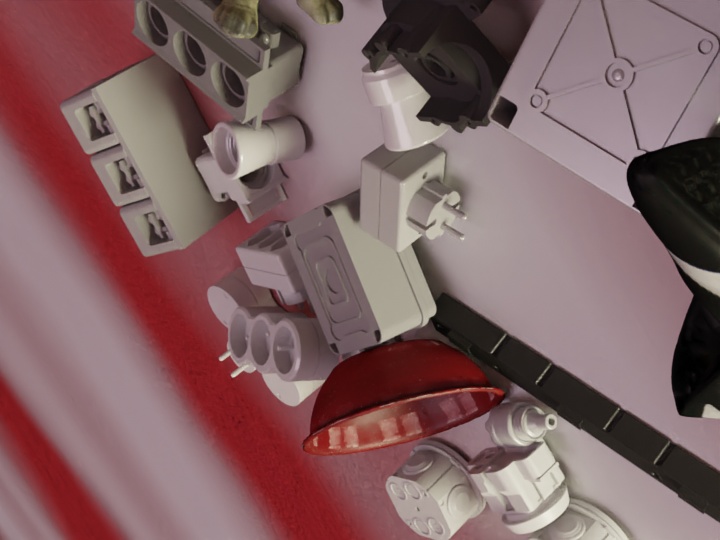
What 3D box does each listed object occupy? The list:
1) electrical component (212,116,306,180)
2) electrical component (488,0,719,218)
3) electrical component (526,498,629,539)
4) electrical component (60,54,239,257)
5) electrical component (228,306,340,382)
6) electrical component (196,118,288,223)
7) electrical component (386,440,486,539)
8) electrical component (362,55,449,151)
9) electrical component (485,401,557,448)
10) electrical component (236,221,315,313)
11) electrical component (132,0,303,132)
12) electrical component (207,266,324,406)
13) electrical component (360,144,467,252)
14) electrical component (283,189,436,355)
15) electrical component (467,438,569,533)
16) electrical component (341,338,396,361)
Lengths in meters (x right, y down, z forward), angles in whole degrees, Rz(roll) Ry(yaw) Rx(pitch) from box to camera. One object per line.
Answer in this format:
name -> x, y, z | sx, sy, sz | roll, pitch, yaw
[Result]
electrical component -> -0.075, -0.097, 0.828 | 0.044, 0.065, 0.044 | 28, 126, 48
electrical component -> 0.137, -0.096, 0.534 | 0.109, 0.056, 0.108 | 36, 116, 23
electrical component -> 0.170, 0.223, 0.843 | 0.080, 0.051, 0.080 | 32, 142, 29
electrical component -> -0.178, -0.098, 0.925 | 0.062, 0.089, 0.150 | -11, 113, 42
electrical component -> -0.053, 0.062, 0.930 | 0.138, 0.074, 0.052 | 9, 97, 59
electrical component -> -0.101, -0.084, 0.897 | 0.064, 0.042, 0.081 | 1, 121, 55
electrical component -> 0.067, 0.194, 0.945 | 0.080, 0.051, 0.080 | 32, 142, 29
electrical component -> 0.029, -0.112, 0.703 | 0.045, 0.045, 0.055 | 7, 126, 48
electrical component -> 0.124, 0.116, 0.811 | 0.035, 0.035, 0.061 | 58, 148, -9
electrical component -> -0.058, 0.004, 0.924 | 0.066, 0.047, 0.076 | 11, 131, 50
electrical component -> -0.105, -0.171, 0.796 | 0.121, 0.063, 0.078 | 40, 146, 19
electrical component -> -0.100, 0.071, 1.013 | 0.138, 0.074, 0.052 | 54, 147, -3
electrical component -> 0.043, -0.046, 0.746 | 0.077, 0.047, 0.065 | 33, 143, 28
electrical component -> 0.000, 0.000, 0.816 | 0.078, 0.057, 0.113 | -22, 91, 56
electrical component -> 0.127, 0.167, 0.838 | 0.057, 0.058, 0.078 | 59, 147, -5
electrical component -> 0.005, 0.074, 0.914 | 0.043, 0.043, 0.062 | 53, 150, 0
